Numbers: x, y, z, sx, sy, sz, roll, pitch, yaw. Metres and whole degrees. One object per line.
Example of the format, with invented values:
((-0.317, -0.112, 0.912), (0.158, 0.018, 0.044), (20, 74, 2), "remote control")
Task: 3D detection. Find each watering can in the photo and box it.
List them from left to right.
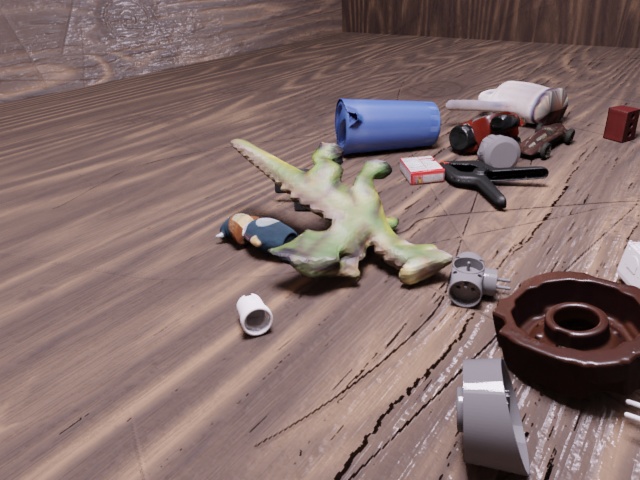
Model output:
((0.524, -0.370, 1.405), (0.351, 0.102, 0.227), (-21, 34, -34), "watering can")

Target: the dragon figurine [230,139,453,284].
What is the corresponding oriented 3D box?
((0.002, -0.040, 0.795), (0.411, 0.119, 0.248), (18, 37, 9), "dragon figurine")
